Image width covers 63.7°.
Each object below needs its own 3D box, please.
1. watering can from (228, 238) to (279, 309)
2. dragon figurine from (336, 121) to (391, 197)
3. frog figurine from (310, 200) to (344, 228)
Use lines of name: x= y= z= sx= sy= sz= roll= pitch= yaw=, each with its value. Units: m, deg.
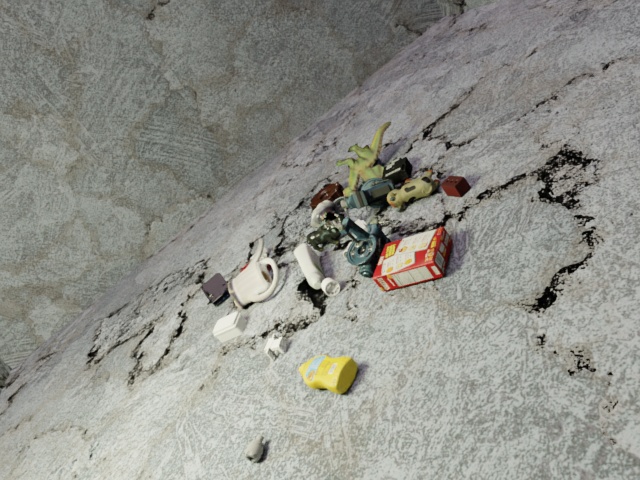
watering can: x=-0.274 y=0.143 z=2.107 sx=0.224 sy=0.102 sz=0.355 roll=-35 pitch=36 yaw=6
dragon figurine: x=0.232 y=-0.341 z=2.298 sx=0.410 sy=0.120 sz=0.247 roll=-45 pitch=54 yaw=2
frog figurine: x=0.007 y=-0.111 z=2.197 sx=0.137 sy=0.121 sz=0.161 roll=-59 pitch=36 yaw=-1
